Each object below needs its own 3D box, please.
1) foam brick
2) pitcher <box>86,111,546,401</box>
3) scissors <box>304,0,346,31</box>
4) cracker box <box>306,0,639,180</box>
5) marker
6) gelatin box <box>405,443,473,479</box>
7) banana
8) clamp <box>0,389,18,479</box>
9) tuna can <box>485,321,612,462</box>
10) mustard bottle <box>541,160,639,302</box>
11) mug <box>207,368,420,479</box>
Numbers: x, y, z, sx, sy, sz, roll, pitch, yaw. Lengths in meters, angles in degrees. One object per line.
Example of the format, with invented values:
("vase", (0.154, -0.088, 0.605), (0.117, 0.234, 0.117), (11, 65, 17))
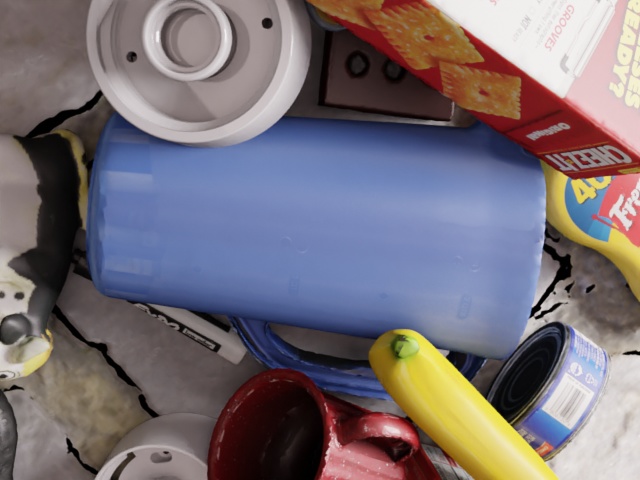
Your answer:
("foam brick", (0.041, -0.100, 0.634), (0.078, 0.051, 0.053), (6, 95, -6))
("pitcher", (-0.004, 0.001, 0.608), (0.242, 0.145, 0.149), (6, 69, -2))
("scissors", (0.011, -0.209, 0.545), (0.096, 0.016, 0.202), (11, 92, -4))
("cracker box", (0.095, -0.150, 0.519), (0.213, 0.072, 0.164), (30, 74, -25))
("marker", (-0.098, 0.039, 0.652), (0.121, 0.020, 0.020), (31, 92, -8))
("gelatin box", (0.099, 0.160, 0.656), (0.089, 0.073, 0.030), (18, 96, -7))
("banana", (0.082, 0.106, 0.582), (0.037, 0.070, 0.197), (-42, 118, 5))
("clamp", (-0.211, 0.150, 0.641), (0.164, 0.036, 0.210), (-6, 94, 3))
("tuna can", (0.135, 0.092, 0.646), (0.033, 0.086, 0.086), (36, 92, -7))
("mustard bottle", (0.188, -0.033, 0.651), (0.191, 0.058, 0.096), (41, 96, -8))
("mug", (0.004, 0.125, 0.611), (0.117, 0.093, 0.081), (-29, 142, 30))
